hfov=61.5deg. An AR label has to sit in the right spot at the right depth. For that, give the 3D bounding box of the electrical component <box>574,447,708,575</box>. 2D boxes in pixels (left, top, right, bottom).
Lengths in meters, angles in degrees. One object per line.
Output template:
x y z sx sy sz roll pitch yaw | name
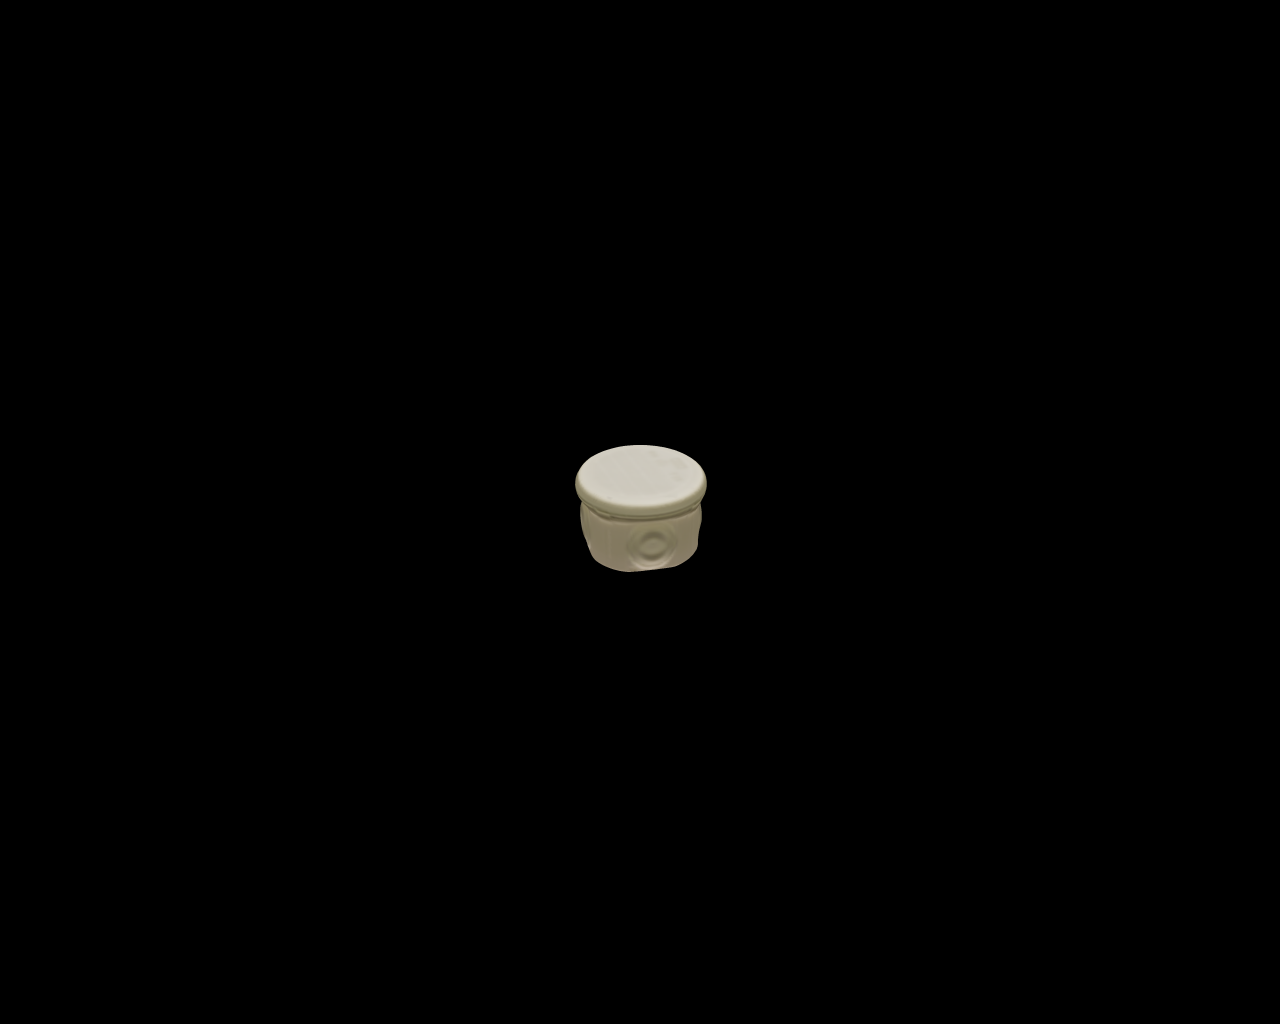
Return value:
0.001 -0.003 0.650 0.080 0.050 0.080 0 31 0 | electrical component
